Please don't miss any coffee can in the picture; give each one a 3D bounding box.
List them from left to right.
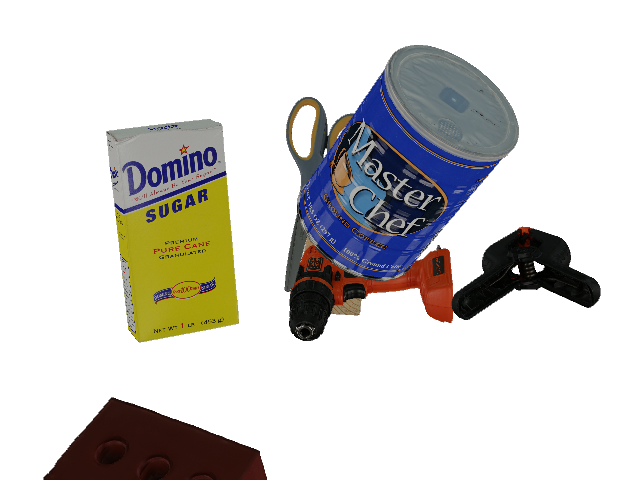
[{"bbox_3d":[0.059,-0.053,0.759,0.102,0.103,0.140,0,-38,-34],"label":"coffee can"}]

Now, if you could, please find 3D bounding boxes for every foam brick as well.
[{"bbox_3d":[-0.067,0.112,0.450,0.078,0.051,0.053,15,42,23],"label":"foam brick"}]

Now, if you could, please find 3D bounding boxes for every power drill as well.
[{"bbox_3d":[0.059,0.058,1.234,0.187,0.057,0.184,1,28,6],"label":"power drill"}]

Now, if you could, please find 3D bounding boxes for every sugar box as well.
[{"bbox_3d":[-0.124,-0.009,0.903,0.093,0.176,0.048,-10,18,-21],"label":"sugar box"}]

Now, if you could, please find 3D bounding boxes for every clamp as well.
[{"bbox_3d":[0.190,0.026,0.937,0.120,0.039,0.171,2,23,20],"label":"clamp"}]

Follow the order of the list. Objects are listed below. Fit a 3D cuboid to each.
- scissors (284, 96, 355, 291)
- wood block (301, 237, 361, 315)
[{"bbox_3d":[0.007,-0.049,1.087,0.096,0.202,0.016,-3,-11,-2],"label":"scissors"},{"bbox_3d":[0.023,0.029,1.651,0.091,0.090,0.206,3,23,3],"label":"wood block"}]
